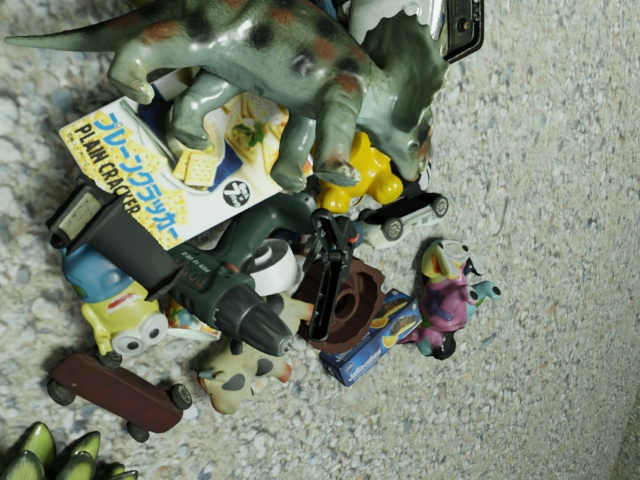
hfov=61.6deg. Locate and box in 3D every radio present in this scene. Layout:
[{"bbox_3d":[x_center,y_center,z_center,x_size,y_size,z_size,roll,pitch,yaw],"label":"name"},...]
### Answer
[{"bbox_3d":[0.181,-0.383,0.801,0.131,0.073,0.229,-28,126,-29],"label":"radio"}]

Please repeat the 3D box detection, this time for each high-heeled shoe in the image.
[{"bbox_3d":[0.119,-0.165,0.848,0.145,0.086,0.248,-44,131,-32],"label":"high-heeled shoe"}]

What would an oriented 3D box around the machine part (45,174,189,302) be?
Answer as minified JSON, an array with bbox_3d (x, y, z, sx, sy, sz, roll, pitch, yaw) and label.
[{"bbox_3d":[-0.203,0.004,0.543,0.139,0.039,0.084,40,102,-9],"label":"machine part"}]

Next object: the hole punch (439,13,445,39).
[{"bbox_3d":[0.095,-0.280,0.733,0.092,0.116,0.142,-14,122,-61],"label":"hole punch"}]

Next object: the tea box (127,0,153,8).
[{"bbox_3d":[-0.137,-0.312,0.539,0.068,0.098,0.169,31,89,-43],"label":"tea box"}]

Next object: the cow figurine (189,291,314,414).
[{"bbox_3d":[-0.102,0.159,0.779,0.127,0.085,0.195,28,79,-23],"label":"cow figurine"}]

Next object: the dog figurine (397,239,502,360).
[{"bbox_3d":[0.228,0.126,1.058,0.108,0.192,0.219,-7,147,-42],"label":"dog figurine"}]

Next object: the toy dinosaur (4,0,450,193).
[{"bbox_3d":[-0.048,-0.164,0.488,0.405,0.131,0.192,25,74,-12],"label":"toy dinosaur"}]

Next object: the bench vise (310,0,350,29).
[{"bbox_3d":[-0.037,-0.288,0.625,0.240,0.129,0.223,-13,114,-42],"label":"bench vise"}]

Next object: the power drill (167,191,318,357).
[{"bbox_3d":[-0.083,0.025,0.664,0.207,0.232,0.085,-54,151,-30],"label":"power drill"}]

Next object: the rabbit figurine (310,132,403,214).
[{"bbox_3d":[0.037,-0.125,0.706,0.173,0.122,0.162,24,63,-69],"label":"rabbit figurine"}]

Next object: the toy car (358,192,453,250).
[{"bbox_3d":[0.143,-0.039,0.922,0.202,0.074,0.056,-24,120,-32],"label":"toy car"}]

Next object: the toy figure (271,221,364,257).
[{"bbox_3d":[-0.003,-0.004,0.824,0.154,0.058,0.064,-6,74,-38],"label":"toy figure"}]

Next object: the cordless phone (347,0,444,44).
[{"bbox_3d":[0.044,-0.224,0.597,0.184,0.089,0.146,-20,130,-35],"label":"cordless phone"}]

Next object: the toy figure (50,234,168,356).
[{"bbox_3d":[-0.238,0.053,0.625,0.082,0.089,0.180,-20,117,6],"label":"toy figure"}]

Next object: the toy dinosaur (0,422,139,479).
[{"bbox_3d":[-0.349,0.324,0.637,0.470,0.105,0.198,38,74,-53],"label":"toy dinosaur"}]

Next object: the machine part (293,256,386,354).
[{"bbox_3d":[0.031,0.105,0.901,0.179,0.056,0.179,-19,122,-34],"label":"machine part"}]

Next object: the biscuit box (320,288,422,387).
[{"bbox_3d":[0.095,0.176,0.983,0.203,0.063,0.059,-38,129,-23],"label":"biscuit box"}]

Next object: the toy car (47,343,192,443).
[{"bbox_3d":[-0.253,0.194,0.692,0.089,0.053,0.202,-37,131,4],"label":"toy car"}]
